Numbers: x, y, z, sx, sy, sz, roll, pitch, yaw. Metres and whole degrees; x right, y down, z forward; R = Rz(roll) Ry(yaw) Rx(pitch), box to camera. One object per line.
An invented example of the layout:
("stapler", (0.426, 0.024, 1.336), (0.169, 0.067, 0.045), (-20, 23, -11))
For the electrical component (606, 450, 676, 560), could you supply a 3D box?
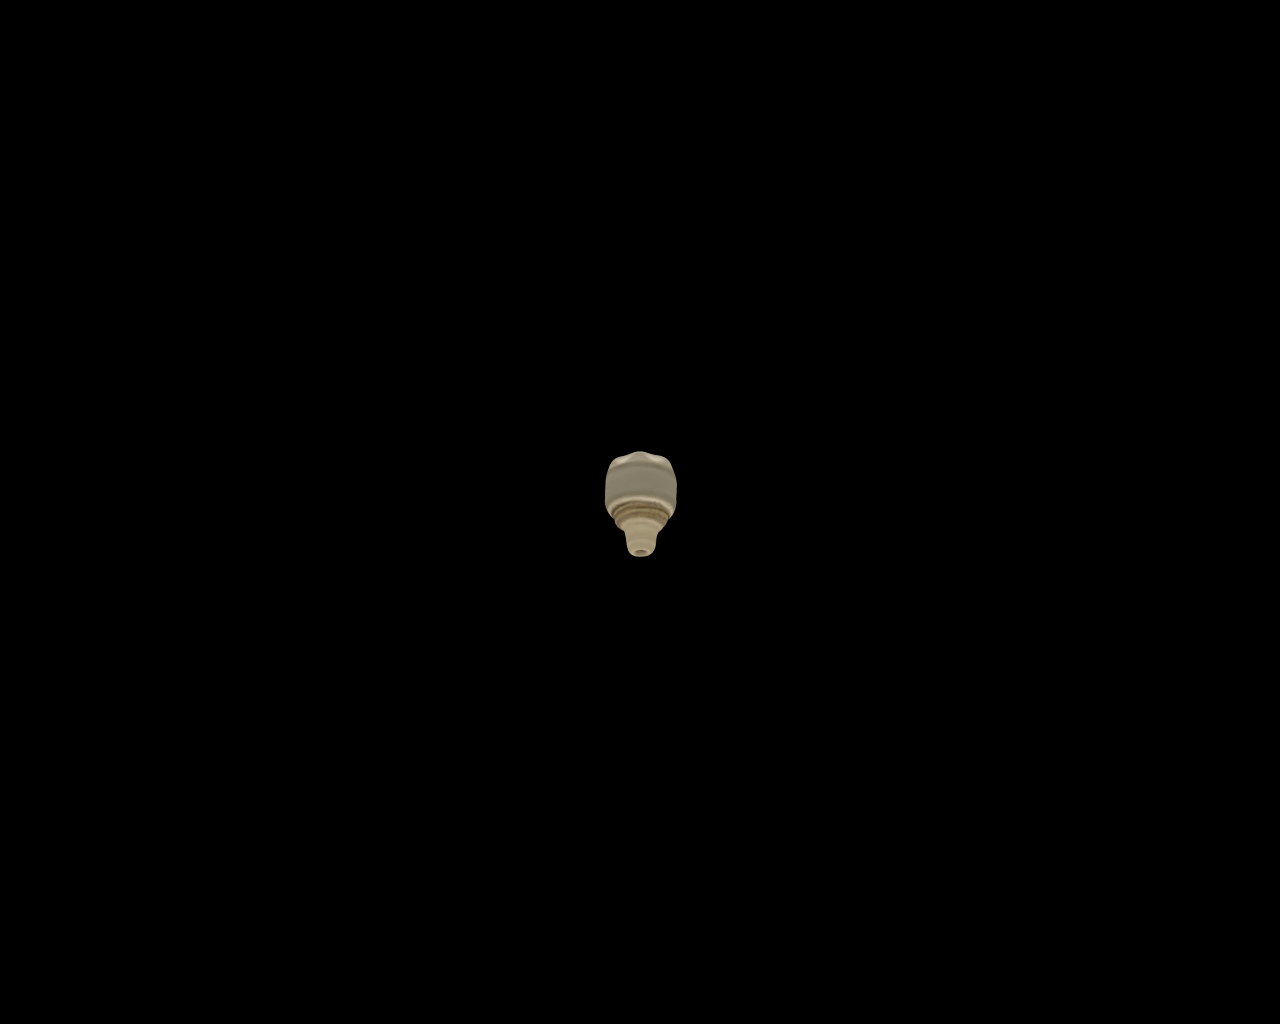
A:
("electrical component", (0.001, -0.003, 0.650), (0.043, 0.062, 0.043), (0, -25, 0))
